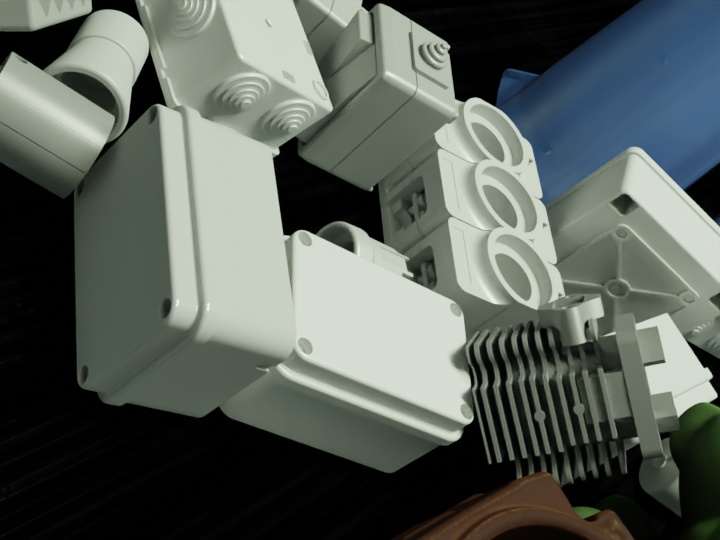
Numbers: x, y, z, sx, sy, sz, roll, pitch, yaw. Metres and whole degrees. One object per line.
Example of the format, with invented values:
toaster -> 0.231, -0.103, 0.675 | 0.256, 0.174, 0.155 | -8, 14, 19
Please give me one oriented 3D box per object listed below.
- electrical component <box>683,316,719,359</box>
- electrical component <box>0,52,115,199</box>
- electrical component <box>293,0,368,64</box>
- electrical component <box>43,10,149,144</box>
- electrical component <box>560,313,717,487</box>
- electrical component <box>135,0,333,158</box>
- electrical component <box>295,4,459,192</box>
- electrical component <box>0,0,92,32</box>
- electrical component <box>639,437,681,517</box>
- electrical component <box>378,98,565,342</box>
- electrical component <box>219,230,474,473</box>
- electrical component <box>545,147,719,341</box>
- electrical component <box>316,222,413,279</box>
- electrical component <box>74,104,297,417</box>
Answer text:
electrical component -> 0.262, 0.012, 0.817 | 0.100, 0.048, 0.099 | 26, 44, -30
electrical component -> -0.152, -0.070, 0.460 | 0.081, 0.043, 0.043 | 32, 41, -24
electrical component -> -0.013, -0.150, 0.666 | 0.077, 0.047, 0.065 | 34, 41, -22
electrical component -> -0.124, -0.095, 0.512 | 0.044, 0.044, 0.065 | 35, 36, -21
electrical component -> 0.145, 0.075, 0.622 | 0.113, 0.078, 0.057 | -11, 66, -50
electrical component -> -0.065, -0.118, 0.567 | 0.100, 0.048, 0.099 | 20, 45, -56
electrical component -> 0.009, -0.102, 0.609 | 0.061, 0.096, 0.061 | 24, 45, -31
electrical component -> -0.170, -0.135, 0.481 | 0.083, 0.076, 0.047 | -80, 170, -71
electrical component -> 0.210, 0.136, 0.669 | 0.078, 0.040, 0.040 | 36, 40, -19
electrical component -> 0.066, -0.026, 0.635 | 0.089, 0.062, 0.150 | 23, 46, -33
electrical component -> -0.005, 0.040, 0.511 | 0.113, 0.057, 0.078 | 25, 45, -31
electrical component -> 0.167, -0.005, 0.684 | 0.109, 0.109, 0.056 | 42, 41, -13
electrical component -> 0.000, 0.000, 0.565 | 0.046, 0.040, 0.040 | 21, 46, -42
electrical component -> -0.078, -0.004, 0.455 | 0.057, 0.078, 0.113 | 20, 48, -39
